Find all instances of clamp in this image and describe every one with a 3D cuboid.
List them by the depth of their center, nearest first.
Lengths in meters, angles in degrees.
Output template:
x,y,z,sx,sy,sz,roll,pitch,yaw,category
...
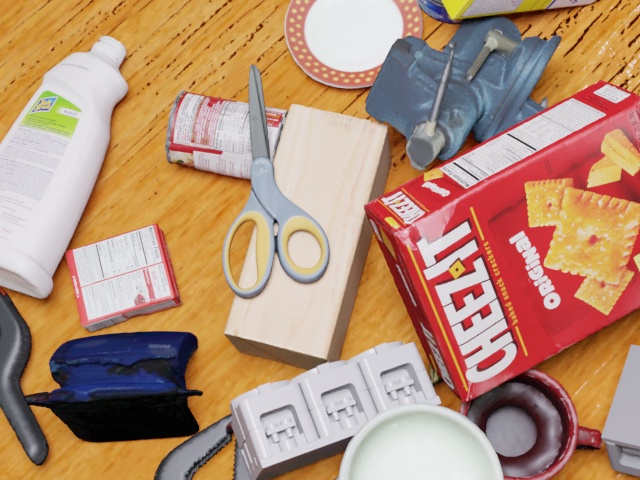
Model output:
x,y,z,sx,sy,sz,roll,pitch,yaw,category
-0.099,0.244,0.880,0.165,0.036,0.210,30,75,12,clamp
-0.283,0.121,0.930,0.120,0.039,0.171,5,74,6,clamp

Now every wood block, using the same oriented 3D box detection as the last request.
x,y,z,sx,sy,sz,roll,pitch,yaw,category
-0.007,0.001,0.917,0.090,0.091,0.206,13,75,9,wood block

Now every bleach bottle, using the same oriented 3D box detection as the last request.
x,y,z,sx,sy,sz,roll,pitch,yaw,category
-0.235,-0.077,0.963,0.103,0.068,0.250,17,66,16,bleach bottle

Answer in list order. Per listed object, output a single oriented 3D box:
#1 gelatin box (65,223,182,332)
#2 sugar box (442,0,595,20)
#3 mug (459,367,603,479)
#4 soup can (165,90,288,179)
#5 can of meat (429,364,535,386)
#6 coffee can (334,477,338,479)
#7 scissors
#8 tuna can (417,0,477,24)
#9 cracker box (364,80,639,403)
x,y,z,sx,sy,sz,roll,pitch,yaw,category
-0.175,0.034,0.953,0.089,0.030,0.073,-17,71,0,gelatin box
0.176,-0.253,0.962,0.175,0.048,0.093,-11,69,-33,sugar box
0.168,0.155,0.863,0.117,0.081,0.093,4,74,6,mug
-0.081,-0.093,0.962,0.102,0.068,0.068,11,75,7,soup can
0.133,0.070,0.904,0.084,0.057,0.102,-3,74,1,can of meat
0.022,0.269,0.830,0.102,0.103,0.140,-35,74,-6,coffee can
-0.029,-0.048,0.877,0.096,0.016,0.201,9,74,6,scissors
0.129,-0.249,1.010,0.086,0.034,0.086,-1,74,4,tuna can
0.164,0.002,0.812,0.213,0.072,0.164,-28,116,-7,cracker box
